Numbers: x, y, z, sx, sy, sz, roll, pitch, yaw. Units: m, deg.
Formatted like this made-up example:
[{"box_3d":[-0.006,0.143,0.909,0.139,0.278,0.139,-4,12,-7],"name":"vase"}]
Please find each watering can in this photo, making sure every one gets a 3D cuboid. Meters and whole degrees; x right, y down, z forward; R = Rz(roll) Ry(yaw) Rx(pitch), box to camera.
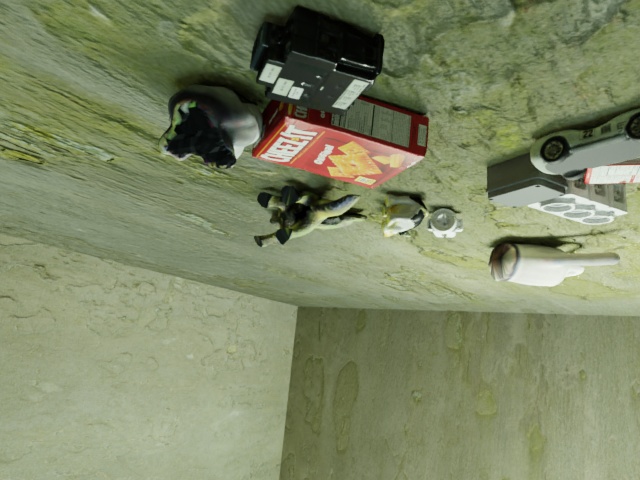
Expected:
[{"box_3d":[0.569,0.058,1.312,0.224,0.105,0.344,7,168,-2],"name":"watering can"}]

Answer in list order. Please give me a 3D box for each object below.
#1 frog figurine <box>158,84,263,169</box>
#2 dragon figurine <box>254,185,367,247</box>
[{"box_3d":[-0.146,-0.168,0.748,0.137,0.121,0.162,-7,-161,16],"name":"frog figurine"},{"box_3d":[0.004,-0.058,1.157,0.243,0.122,0.408,-5,180,-45],"name":"dragon figurine"}]
